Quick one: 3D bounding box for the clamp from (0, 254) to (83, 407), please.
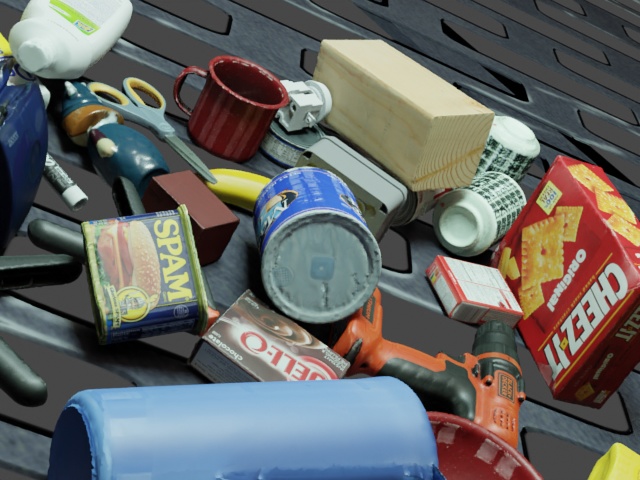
[{"bbox_3d":[-0.278,0.041,0.773,0.209,0.036,0.164,17,31,-21],"label":"clamp"}]

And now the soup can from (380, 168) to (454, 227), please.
[{"bbox_3d":[0.102,-0.060,1.212,0.068,0.069,0.102,40,33,15],"label":"soup can"}]

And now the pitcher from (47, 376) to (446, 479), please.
[{"bbox_3d":[-0.045,0.156,0.708,0.242,0.149,0.145,5,45,-30],"label":"pitcher"}]

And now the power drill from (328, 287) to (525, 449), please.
[{"bbox_3d":[0.103,0.104,0.984,0.187,0.057,0.184,26,31,-6],"label":"power drill"}]

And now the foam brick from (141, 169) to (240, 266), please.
[{"bbox_3d":[-0.122,-0.019,0.978,0.078,0.053,0.051,45,34,22],"label":"foam brick"}]

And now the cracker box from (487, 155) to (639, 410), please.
[{"bbox_3d":[0.269,0.041,1.114,0.072,0.164,0.214,13,35,-24],"label":"cracker box"}]

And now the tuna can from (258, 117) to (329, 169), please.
[{"bbox_3d":[-0.032,-0.116,1.212,0.086,0.034,0.086,21,32,-14],"label":"tuna can"}]

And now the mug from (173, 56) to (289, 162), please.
[{"bbox_3d":[-0.102,-0.143,1.146,0.117,0.082,0.093,24,32,-12],"label":"mug"}]

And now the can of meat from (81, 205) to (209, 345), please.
[{"bbox_3d":[-0.140,0.028,0.846,0.083,0.057,0.102,-8,70,-16],"label":"can of meat"}]

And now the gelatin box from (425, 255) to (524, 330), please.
[{"bbox_3d":[0.164,0.057,1.132,0.089,0.030,0.073,14,34,-30],"label":"gelatin box"}]

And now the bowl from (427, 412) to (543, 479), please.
[{"bbox_3d":[0.109,0.212,0.835,0.162,0.055,0.162,21,32,-14],"label":"bowl"}]

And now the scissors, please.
[{"bbox_3d":[-0.179,-0.115,1.087,0.096,0.016,0.202,3,33,-30],"label":"scissors"}]

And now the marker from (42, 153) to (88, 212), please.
[{"bbox_3d":[-0.254,-0.074,0.965,0.121,0.020,0.020,47,34,13],"label":"marker"}]

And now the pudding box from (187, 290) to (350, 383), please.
[{"bbox_3d":[-0.041,0.103,0.883,0.113,0.039,0.090,34,31,6],"label":"pudding box"}]

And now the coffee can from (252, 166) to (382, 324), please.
[{"bbox_3d":[-0.006,0.001,0.964,0.102,0.103,0.140,22,16,-14],"label":"coffee can"}]

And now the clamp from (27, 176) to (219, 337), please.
[{"bbox_3d":[-0.162,0.020,0.903,0.171,0.039,0.120,45,47,19],"label":"clamp"}]

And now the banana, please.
[{"bbox_3d":[-0.034,-0.026,1.077,0.198,0.037,0.069,32,31,3],"label":"banana"}]

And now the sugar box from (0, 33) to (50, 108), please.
[{"bbox_3d":[-0.345,-0.177,1.026,0.176,0.048,0.093,45,33,25],"label":"sugar box"}]

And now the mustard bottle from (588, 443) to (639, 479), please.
[{"bbox_3d":[0.325,0.265,0.939,0.191,0.058,0.096,35,32,6],"label":"mustard bottle"}]

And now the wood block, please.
[{"bbox_3d":[0.084,-0.143,1.186,0.090,0.090,0.206,-7,35,-36],"label":"wood block"}]

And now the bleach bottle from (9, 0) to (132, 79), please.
[{"bbox_3d":[-0.266,-0.218,1.092,0.102,0.068,0.250,28,21,-8],"label":"bleach bottle"}]
